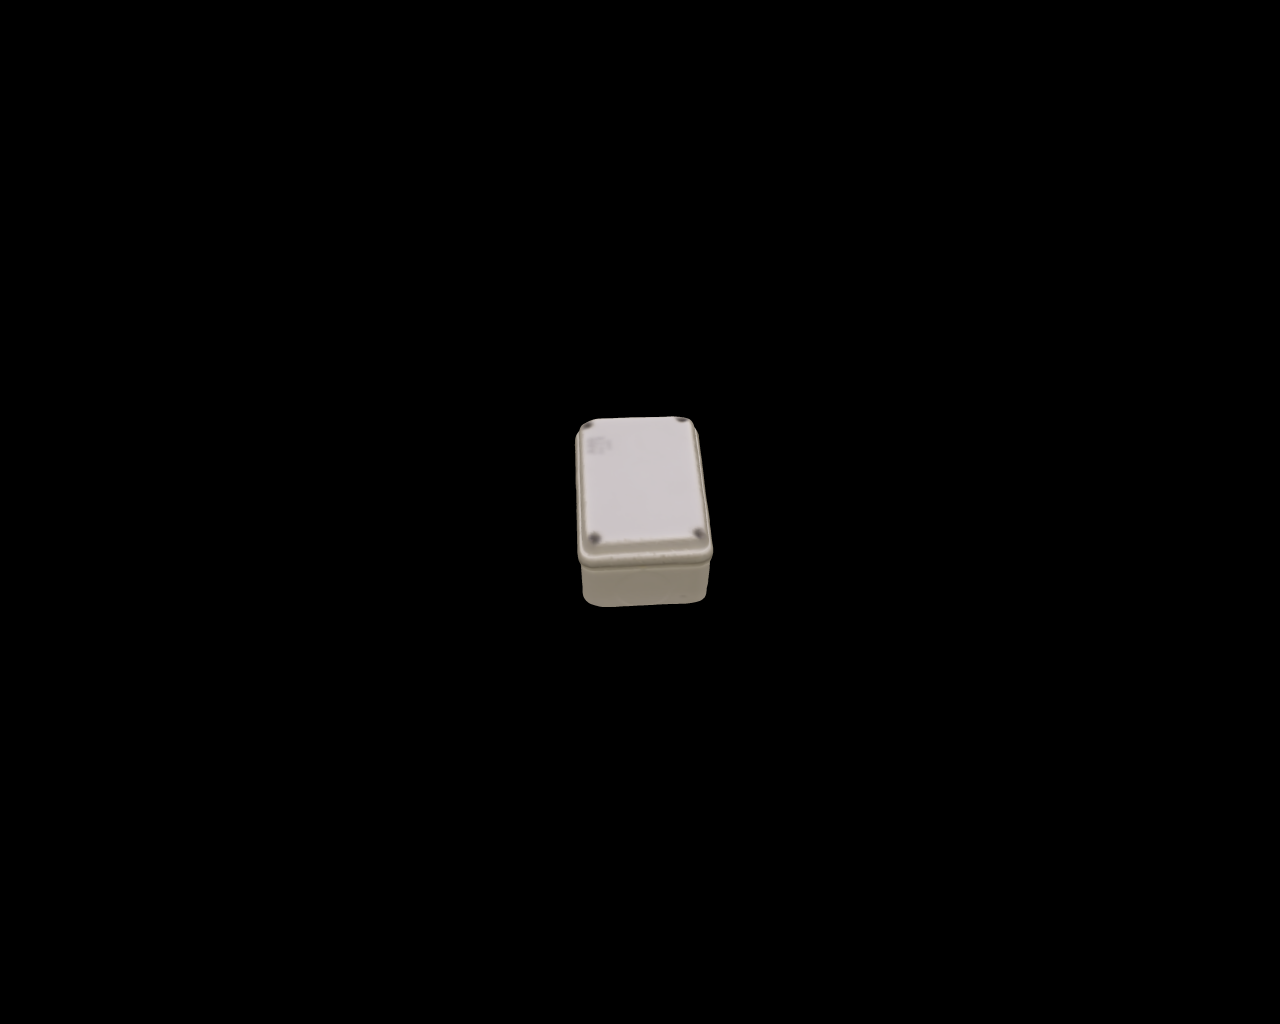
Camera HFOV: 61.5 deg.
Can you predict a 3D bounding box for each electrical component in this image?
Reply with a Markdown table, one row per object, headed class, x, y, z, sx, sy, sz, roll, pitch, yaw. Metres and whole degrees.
| class | x | y | z | sx | sy | sz | roll | pitch | yaw |
| --- | --- | --- | --- | --- | --- | --- | --- | --- | --- |
| electrical component | 0.001 | -0.003 | 0.650 | 0.078 | 0.113 | 0.057 | -2 | -43 | -2 |
